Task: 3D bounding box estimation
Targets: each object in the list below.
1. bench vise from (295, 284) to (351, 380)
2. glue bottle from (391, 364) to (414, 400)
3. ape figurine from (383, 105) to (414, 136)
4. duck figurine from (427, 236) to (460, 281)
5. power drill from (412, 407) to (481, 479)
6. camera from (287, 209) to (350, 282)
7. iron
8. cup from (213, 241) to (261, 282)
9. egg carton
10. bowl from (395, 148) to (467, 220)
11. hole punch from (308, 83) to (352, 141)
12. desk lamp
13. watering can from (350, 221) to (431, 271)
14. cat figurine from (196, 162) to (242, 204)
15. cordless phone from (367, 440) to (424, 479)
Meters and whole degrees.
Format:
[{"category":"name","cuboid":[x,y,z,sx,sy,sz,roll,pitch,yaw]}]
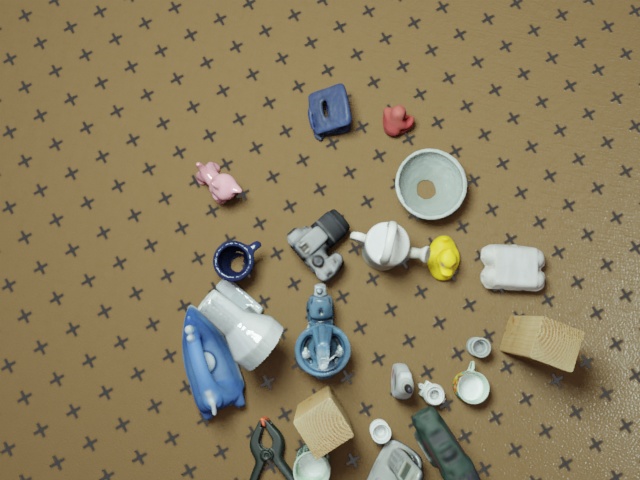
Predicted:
[{"category":"bench vise","cuboid":[-0.007,0.204,1.231,0.121,0.220,0.207,-20,83,-2]},{"category":"glue bottle","cuboid":[0.182,0.313,1.243,0.037,0.173,0.078,-1,83,0]},{"category":"ape figurine","cuboid":[0.183,-0.290,1.356,0.078,0.092,0.076,41,85,5]},{"category":"duck figurine","cuboid":[0.289,0.040,1.320,0.077,0.086,0.104,3,83,0]},{"category":"power drill","cuboid":[0.268,0.454,1.208,0.075,0.208,0.229,-32,84,-4]},{"category":"camera","cuboid":[0.012,0.005,1.315,0.137,0.101,0.143,-42,85,-5]},{"category":"iron","cuboid":[-0.258,0.265,1.261,0.118,0.141,0.258,-22,84,-3]},{"category":"cup","cuboid":[-0.182,0.043,1.312,0.118,0.095,0.091,-36,84,-4]},{"category":"egg carton","cuboid":[0.445,0.064,1.327,0.150,0.069,0.107,2,83,0]},{"category":"bowl","cuboid":[0.255,-0.125,1.345,0.167,0.075,0.167,0,83,0]},{"category":"hole punch","cuboid":[0.022,-0.304,1.357,0.101,0.091,0.109,-11,83,-1]},{"category":"desk lamp","cuboid":[-0.179,0.176,1.236,0.203,0.213,0.118,40,85,4]},{"category":"watering can","cuboid":[0.156,0.010,1.268,0.173,0.194,0.101,-6,83,-1]},{"category":"cat figurine","cuboid":[-0.237,-0.134,1.321,0.128,0.118,0.067,43,85,5]},{"category":"cordless phone","cuboid":[0.163,0.516,1.212,0.094,0.185,0.148,25,84,3]}]
